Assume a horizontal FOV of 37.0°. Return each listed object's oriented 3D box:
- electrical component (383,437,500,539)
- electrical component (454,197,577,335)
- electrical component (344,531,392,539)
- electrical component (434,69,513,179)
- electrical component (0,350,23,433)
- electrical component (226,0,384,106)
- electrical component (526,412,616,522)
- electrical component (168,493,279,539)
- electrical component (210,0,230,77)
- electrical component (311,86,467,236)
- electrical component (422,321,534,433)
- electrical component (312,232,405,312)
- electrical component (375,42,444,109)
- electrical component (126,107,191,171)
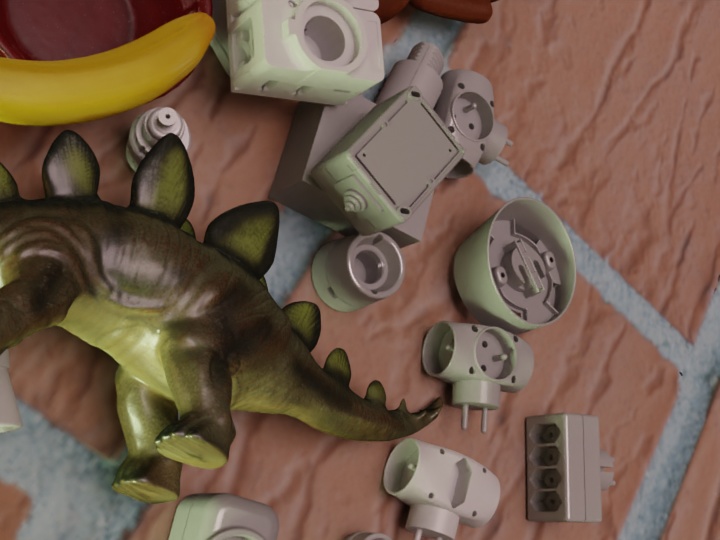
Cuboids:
[{"bbox_3d":[0.056,0.173,0.785,0.077,0.043,0.079,27,66,-25],"label":"electrical component"},{"bbox_3d":[0.125,0.000,0.852,0.099,0.064,0.099,15,60,-28],"label":"electrical component"},{"bbox_3d":[0.012,0.198,0.741,0.035,0.061,0.035,8,76,-32],"label":"electrical component"},{"bbox_3d":[0.093,-0.110,0.870,0.079,0.044,0.077,25,67,-26],"label":"electrical component"},{"bbox_3d":[-0.224,0.063,0.634,0.044,0.044,0.065,-1,75,-33],"label":"electrical component"},{"bbox_3d":[-0.038,-0.195,0.724,0.089,0.062,0.150,2,79,-32],"label":"electrical component"},{"bbox_3d":[0.177,0.160,0.864,0.076,0.047,0.083,9,74,-31],"label":"electrical component"},{"bbox_3d":[-0.090,0.191,0.679,0.054,0.059,0.095,23,68,-27],"label":"electrical component"},{"bbox_3d":[-0.080,-0.203,0.773,0.078,0.057,0.113,-34,98,-33],"label":"electrical component"},{"bbox_3d":[0.014,-0.069,0.737,0.061,0.061,0.096,50,59,-14],"label":"electrical component"},{"bbox_3d":[0.090,0.085,0.826,0.077,0.044,0.079,15,71,-29],"label":"electrical component"},{"bbox_3d":[0.000,0.000,0.786,0.055,0.047,0.055,8,76,-31],"label":"electrical component"},{"bbox_3d":[0.042,-0.143,0.846,0.043,0.043,0.081,36,63,-21],"label":"electrical component"},{"bbox_3d":[-0.131,-0.087,0.707,0.040,0.078,0.040,4,76,-16],"label":"electrical component"}]
